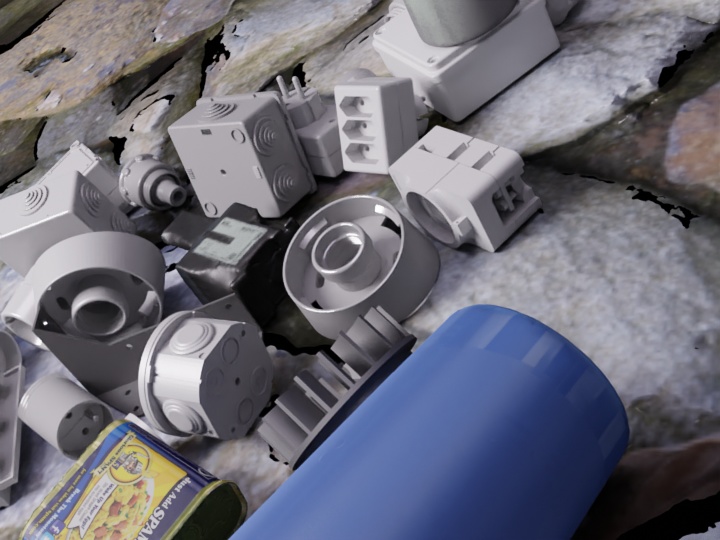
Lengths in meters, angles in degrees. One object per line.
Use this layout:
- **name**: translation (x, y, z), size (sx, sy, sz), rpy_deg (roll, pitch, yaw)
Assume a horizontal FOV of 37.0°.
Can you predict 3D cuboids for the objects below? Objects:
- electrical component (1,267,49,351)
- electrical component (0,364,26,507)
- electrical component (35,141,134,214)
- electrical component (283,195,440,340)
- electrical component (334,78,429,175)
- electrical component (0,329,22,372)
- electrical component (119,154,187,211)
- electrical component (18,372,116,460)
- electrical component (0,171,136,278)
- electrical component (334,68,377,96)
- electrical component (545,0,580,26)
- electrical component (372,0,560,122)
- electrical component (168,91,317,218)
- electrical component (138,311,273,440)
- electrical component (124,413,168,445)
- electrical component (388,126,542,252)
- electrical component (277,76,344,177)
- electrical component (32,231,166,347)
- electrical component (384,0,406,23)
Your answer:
- **electrical component**: translation (-0.251, 0.031, 0.857), size (0.055, 0.055, 0.047), rpy_deg (4, 53, 39)
- **electrical component**: translation (-0.286, 0.117, 0.773), size (0.079, 0.063, 0.121), rpy_deg (-28, 36, 6)
- **electrical component**: translation (-0.256, -0.056, 0.961), size (0.096, 0.061, 0.062), rpy_deg (-47, 38, -6)
- **electrical component**: translation (0.000, 0.000, 0.720), size (0.099, 0.064, 0.099), rpy_deg (-16, 53, 22)
- **electrical component**: translation (0.026, -0.114, 0.820), size (0.047, 0.065, 0.077), rpy_deg (10, 24, 42)
- **electrical component**: translation (-0.313, 0.065, 0.870), size (0.077, 0.044, 0.079), rpy_deg (-17, 39, 20)
- **electrical component**: translation (-0.174, -0.071, 0.929), size (0.062, 0.048, 0.048), rpy_deg (25, 64, 42)
- **electrical component**: translation (-0.210, 0.099, 0.754), size (0.043, 0.043, 0.081), rpy_deg (-47, 38, -20)
- **electrical component**: translation (-0.243, -0.029, 0.884), size (0.100, 0.099, 0.048), rpy_deg (-18, 51, 18)
- **electrical component**: translation (0.005, -0.137, 0.878), size (0.040, 0.040, 0.046), rpy_deg (-33, 42, -1)
- **electrical component**: translation (0.161, -0.230, 0.868), size (0.048, 0.048, 0.062), rpy_deg (15, 50, 46)
- **electrical component**: translation (0.083, -0.182, 0.858), size (0.109, 0.056, 0.109), rpy_deg (-37, 36, -7)
- **electrical component**: translation (-0.093, -0.087, 0.842), size (0.100, 0.099, 0.048), rpy_deg (2, 35, 38)
- **electrical component**: translation (-0.097, 0.067, 0.679), size (0.051, 0.080, 0.080), rpy_deg (4, 49, 32)
- **electrical component**: translation (-0.158, 0.134, 0.675), size (0.081, 0.043, 0.043), rpy_deg (-47, 38, -19)
- **electrical component**: translation (0.067, -0.053, 0.723), size (0.056, 0.050, 0.089), rpy_deg (-43, 37, -15)
- **electrical component**: translation (-0.045, -0.121, 0.858), size (0.083, 0.075, 0.047), rpy_deg (12, 45, 45)
- **electrical component**: translation (-0.193, 0.015, 0.800), size (0.099, 0.099, 0.064), rpy_deg (-26, 43, 9)
- **electrical component**: translation (0.042, -0.217, 0.941), size (0.062, 0.048, 0.048), rpy_deg (-50, 39, -12)
